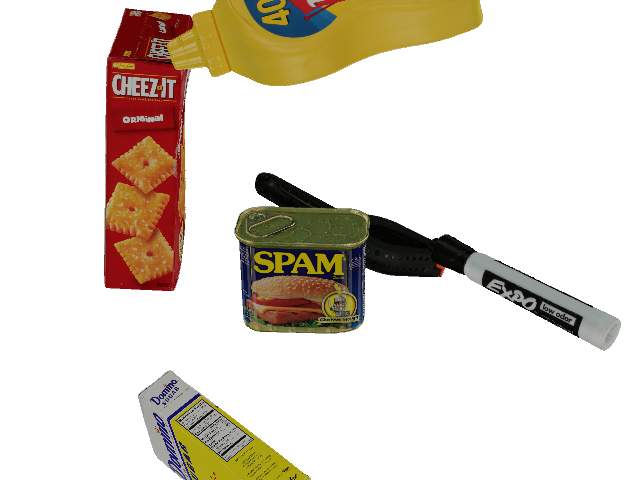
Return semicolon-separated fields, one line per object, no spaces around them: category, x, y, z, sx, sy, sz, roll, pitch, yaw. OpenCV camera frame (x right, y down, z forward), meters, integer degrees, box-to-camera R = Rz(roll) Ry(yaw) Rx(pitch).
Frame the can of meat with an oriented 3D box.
can of meat;-0.013;0.024;0.830;0.102;0.084;0.057;2;30;4

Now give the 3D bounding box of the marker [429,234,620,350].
marker;0.111;0.026;0.600;0.121;0.020;0.020;29;17;34

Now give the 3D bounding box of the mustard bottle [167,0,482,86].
mustard bottle;-0.003;-0.145;0.669;0.191;0.096;0.058;-18;-36;0

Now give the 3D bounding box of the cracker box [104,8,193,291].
cracker box;-0.155;-0.085;0.974;0.072;0.214;0.164;4;26;-7

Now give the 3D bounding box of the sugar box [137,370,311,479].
sugar box;-0.080;0.193;0.912;0.176;0.093;0.048;28;51;32

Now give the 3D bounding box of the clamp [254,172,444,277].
clamp;0.024;-0.002;1.042;0.210;0.036;0.164;19;23;-1
